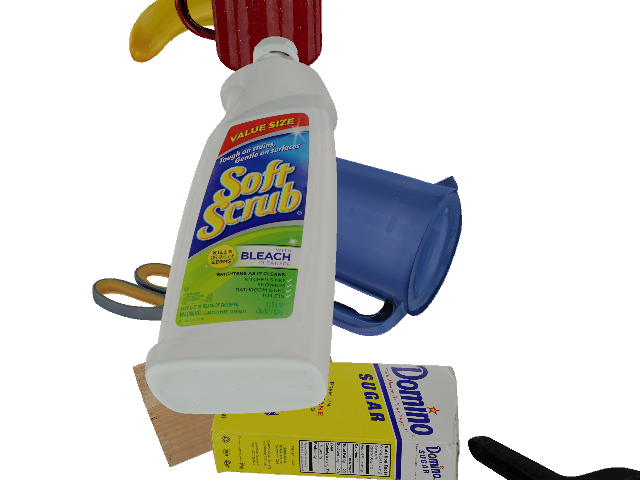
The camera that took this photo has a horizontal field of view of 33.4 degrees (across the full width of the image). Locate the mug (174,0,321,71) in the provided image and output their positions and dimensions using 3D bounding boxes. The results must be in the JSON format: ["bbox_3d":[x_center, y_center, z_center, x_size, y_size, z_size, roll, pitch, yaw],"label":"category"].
[{"bbox_3d":[-0.052,-0.176,0.802,0.117,0.081,0.093,2,35,5],"label":"mug"}]

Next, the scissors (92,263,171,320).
[{"bbox_3d":[-0.095,0.058,0.913,0.202,0.016,0.096,13,26,11],"label":"scissors"}]

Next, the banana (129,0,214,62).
[{"bbox_3d":[-0.120,-0.212,1.022,0.070,0.037,0.197,45,38,19],"label":"banana"}]

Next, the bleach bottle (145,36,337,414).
[{"bbox_3d":[-0.041,-0.022,0.647,0.102,0.251,0.068,-3,-34,7],"label":"bleach bottle"}]

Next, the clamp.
[{"bbox_3d":[0.202,0.229,0.862,0.210,0.036,0.164,2,36,24],"label":"clamp"}]

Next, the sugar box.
[{"bbox_3d":[0.013,0.131,0.791,0.176,0.048,0.093,-1,30,5],"label":"sugar box"}]

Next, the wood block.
[{"bbox_3d":[-0.093,0.159,1.198,0.206,0.091,0.090,-20,28,-10],"label":"wood block"}]

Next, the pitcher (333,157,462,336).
[{"bbox_3d":[0.010,-0.015,1.087,0.243,0.145,0.149,20,25,22],"label":"pitcher"}]
